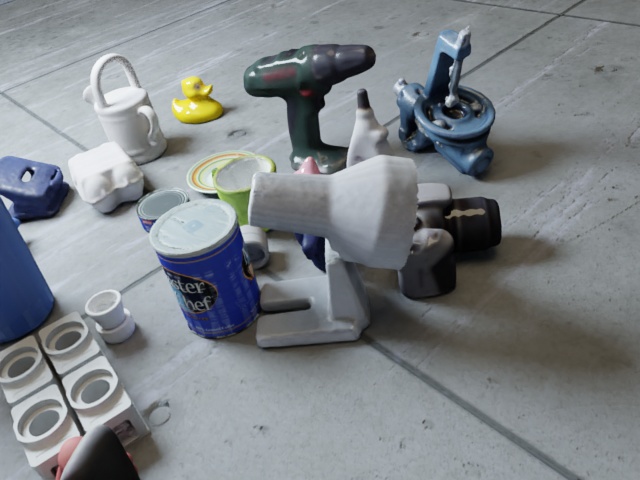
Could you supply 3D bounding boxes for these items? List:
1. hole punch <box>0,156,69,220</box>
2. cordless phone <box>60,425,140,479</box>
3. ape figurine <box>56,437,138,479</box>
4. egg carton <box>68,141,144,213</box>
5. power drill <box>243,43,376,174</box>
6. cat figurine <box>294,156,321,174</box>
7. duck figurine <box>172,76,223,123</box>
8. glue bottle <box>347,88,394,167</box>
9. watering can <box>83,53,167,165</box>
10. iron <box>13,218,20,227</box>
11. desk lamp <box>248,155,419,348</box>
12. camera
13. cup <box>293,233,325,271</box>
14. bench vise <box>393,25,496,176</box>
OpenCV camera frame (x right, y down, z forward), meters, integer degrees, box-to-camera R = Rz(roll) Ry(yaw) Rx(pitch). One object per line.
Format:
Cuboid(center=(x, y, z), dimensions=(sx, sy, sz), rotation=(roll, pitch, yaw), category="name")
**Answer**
Cuboid(center=(-0.502, -0.097, 0.988), dimensions=(0.101, 0.091, 0.108), rotation=(-10, 39, 2), category="hole punch")
Cuboid(center=(-0.167, 0.235, 0.423), dimensions=(0.094, 0.185, 0.147), rotation=(1, 40, 15), category="cordless phone")
Cuboid(center=(-0.214, 0.218, 0.531), dimensions=(0.078, 0.092, 0.076), rotation=(-25, 41, -17), category="ape figurine")
Cuboid(center=(-0.371, -0.111, 0.992), dimensions=(0.107, 0.069, 0.149), rotation=(-29, 42, -20), category="egg carton")
Cuboid(center=(-0.008, -0.213, 0.918), dimensions=(0.228, 0.209, 0.076), rotation=(10, 43, 24), category="power drill")
Cuboid(center=(0.006, -0.060, 0.800), dimensions=(0.127, 0.118, 0.067), rotation=(-4, 39, 9), category="cat figurine")
Cuboid(center=(-0.258, -0.293, 1.175), dimensions=(0.104, 0.086, 0.077), rotation=(-2, 40, 12), category="duck figurine")
Cuboid(center=(0.072, -0.140, 0.837), dimensions=(0.077, 0.173, 0.037), rotation=(13, 45, 28), category="glue bottle")
Cuboid(center=(-0.367, -0.245, 1.055), dimensions=(0.172, 0.194, 0.101), rotation=(1, 40, 15), category="watering can")
Cuboid(center=(-0.553, 0.024, 0.812), dimensions=(0.118, 0.142, 0.258), rotation=(-1, 40, 13), category="iron")
Cuboid(center=(0.011, 0.011, 0.633), dimensions=(0.203, 0.214, 0.118), rotation=(-7, 39, 5), category="desk lamp")
Cuboid(center=(0.157, -0.014, 0.720), dimensions=(0.136, 0.101, 0.143), rotation=(-5, 39, 8), category="camera")
Cuboid(center=(0.007, 0.003, 0.740), dimensions=(0.091, 0.095, 0.118), rotation=(3, 41, 17), category="cup")
Cuboid(center=(0.173, -0.221, 0.874), dimensions=(0.206, 0.220, 0.122), rotation=(24, 50, 36), category="bench vise")
